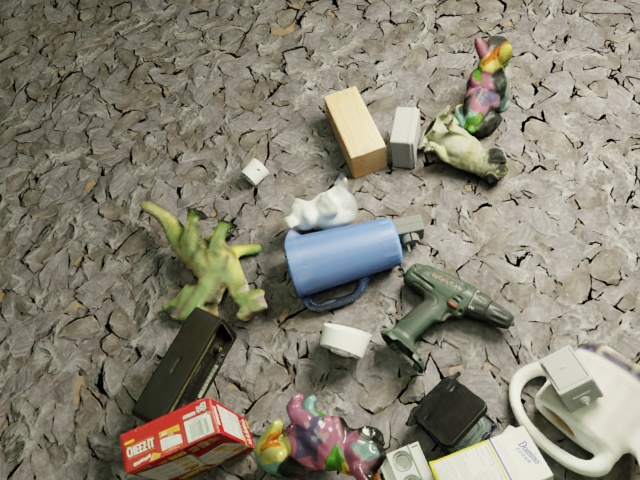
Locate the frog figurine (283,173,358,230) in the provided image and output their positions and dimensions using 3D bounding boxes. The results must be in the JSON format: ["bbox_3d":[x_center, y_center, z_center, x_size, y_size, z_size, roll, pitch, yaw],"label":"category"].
[{"bbox_3d":[0.004,-0.058,1.154,0.161,0.123,0.135,-35,0,-30],"label":"frog figurine"}]

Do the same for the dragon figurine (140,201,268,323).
[{"bbox_3d":[-0.284,0.066,1.168,0.412,0.246,0.120,16,-16,20],"label":"dragon figurine"}]

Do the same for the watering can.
[{"bbox_3d":[0.498,0.311,0.872,0.352,0.226,0.102,36,-15,44],"label":"watering can"}]
